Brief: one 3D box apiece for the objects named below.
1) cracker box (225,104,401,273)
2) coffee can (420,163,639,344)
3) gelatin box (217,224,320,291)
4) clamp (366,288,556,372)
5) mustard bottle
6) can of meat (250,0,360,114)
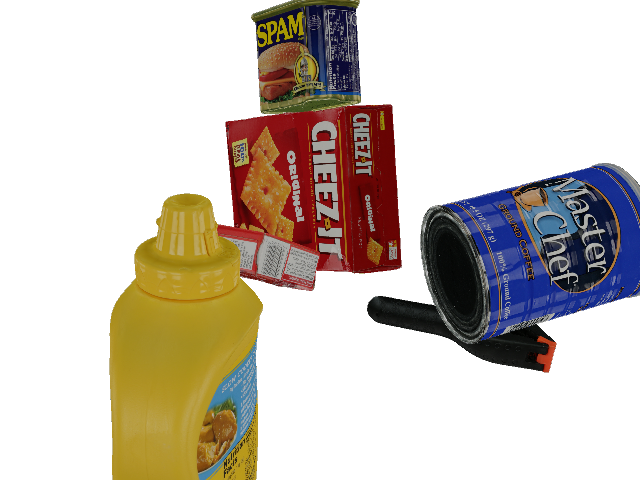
[{"bbox_3d":[-0.013,-0.052,1.115,0.071,0.164,0.214,-8,6,-36],"label":"cracker box"},{"bbox_3d":[0.158,0.008,0.777,0.140,0.103,0.103,-14,4,-16],"label":"coffee can"},{"bbox_3d":[-0.051,0.010,0.698,0.073,0.030,0.089,10,-5,25],"label":"gelatin box"},{"bbox_3d":[0.142,0.072,0.993,0.172,0.039,0.120,21,32,23],"label":"clamp"},{"bbox_3d":[-0.054,0.073,0.440,0.058,0.192,0.096,8,23,12],"label":"mustard bottle"},{"bbox_3d":[-0.011,-0.151,0.885,0.057,0.084,0.102,-5,2,-36],"label":"can of meat"}]
